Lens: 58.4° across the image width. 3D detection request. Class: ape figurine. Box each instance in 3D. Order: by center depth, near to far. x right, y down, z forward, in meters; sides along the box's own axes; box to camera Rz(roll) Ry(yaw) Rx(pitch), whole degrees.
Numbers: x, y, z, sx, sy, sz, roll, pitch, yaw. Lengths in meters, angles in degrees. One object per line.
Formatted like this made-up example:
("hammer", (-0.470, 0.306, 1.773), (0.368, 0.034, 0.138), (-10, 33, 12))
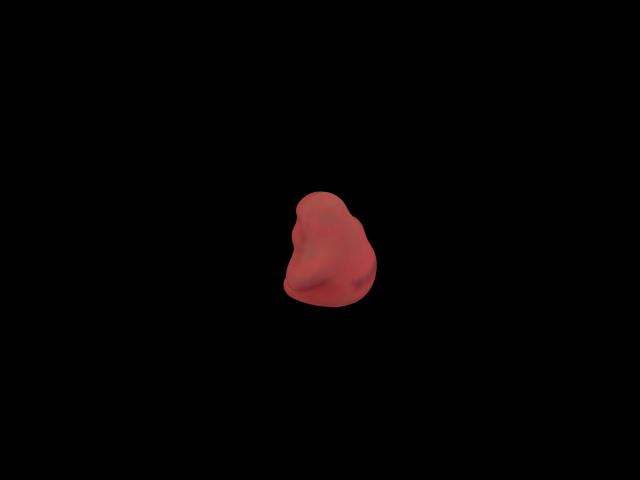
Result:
("ape figurine", (0.004, 0.001, 0.400), (0.076, 0.092, 0.078), (33, 58, 24))
